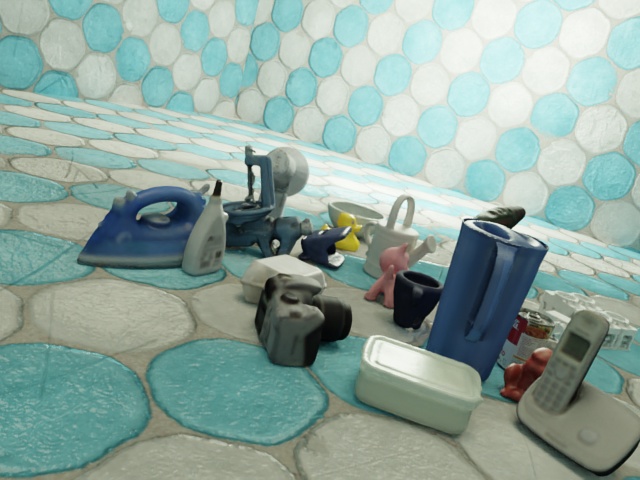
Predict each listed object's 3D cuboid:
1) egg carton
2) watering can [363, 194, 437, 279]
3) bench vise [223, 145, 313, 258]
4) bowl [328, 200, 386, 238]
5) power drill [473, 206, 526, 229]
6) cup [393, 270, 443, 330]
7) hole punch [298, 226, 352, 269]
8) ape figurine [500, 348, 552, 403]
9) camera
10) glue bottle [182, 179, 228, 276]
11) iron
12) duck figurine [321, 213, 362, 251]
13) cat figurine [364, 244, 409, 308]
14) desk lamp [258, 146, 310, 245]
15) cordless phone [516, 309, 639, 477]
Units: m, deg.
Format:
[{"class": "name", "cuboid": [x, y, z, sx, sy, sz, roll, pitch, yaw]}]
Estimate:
[{"class": "egg carton", "cuboid": [-0.062, 0.075, 0.990, 0.107, 0.069, 0.151, 23, 17, 27]}, {"class": "watering can", "cuboid": [0.177, -0.007, 1.279, 0.172, 0.194, 0.101, 19, 16, 13]}, {"class": "bench vise", "cuboid": [-0.114, -0.076, 1.186, 0.208, 0.220, 0.121, 11, 16, -17]}, {"class": "bowl", "cuboid": [0.094, -0.049, 1.571, 0.167, 0.075, 0.167, 15, 15, -4]}, {"class": "power drill", "cuboid": [0.422, 0.012, 1.427, 0.075, 0.208, 0.230, 28, 19, 38]}, {"class": "cup", "cuboid": [0.167, 0.116, 1.023, 0.091, 0.095, 0.118, 18, 15, 8]}, {"class": "hole punch", "cuboid": [0.012, 0.005, 1.270, 0.101, 0.091, 0.109, 18, 15, 9]}, {"class": "ape figurine", "cuboid": [0.326, 0.205, 0.870, 0.076, 0.092, 0.077, 8, 17, -26]}, {"class": "camera", "cuboid": [-0.016, 0.111, 0.848, 0.137, 0.101, 0.143, 10, 16, -20]}, {"class": "glue bottle", "cuboid": [-0.193, -0.024, 1.012, 0.037, 0.173, 0.078, 24, 17, 29]}, {"class": "iron", "cuboid": [-0.295, -0.034, 1.008, 0.118, 0.141, 0.259, 25, 18, 32]}, {"class": "duck figurine", "cuboid": [0.056, -0.026, 1.432, 0.104, 0.086, 0.077, 16, 15, 2]}, {"class": "cat figurine", "cuboid": [0.144, 0.061, 1.151, 0.067, 0.118, 0.128, 19, 16, 11]}, {"class": "desk lamp", "cuboid": [-0.104, -0.112, 1.334, 0.118, 0.213, 0.203, 16, 15, 3]}, {"class": "cordless phone", "cuboid": [0.357, 0.196, 0.755, 0.094, 0.185, 0.147, 2, 20, -41]}]
